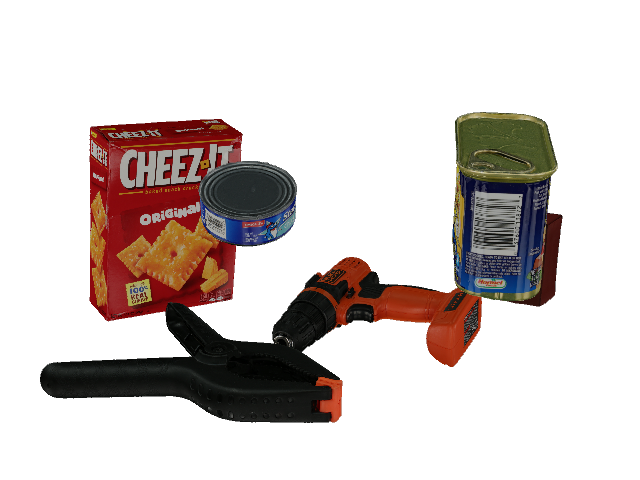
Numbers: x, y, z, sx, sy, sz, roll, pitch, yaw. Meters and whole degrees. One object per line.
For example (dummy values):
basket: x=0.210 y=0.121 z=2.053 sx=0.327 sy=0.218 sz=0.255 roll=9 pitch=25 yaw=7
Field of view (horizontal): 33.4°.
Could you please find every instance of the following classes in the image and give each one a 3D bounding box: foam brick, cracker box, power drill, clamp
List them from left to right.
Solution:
cracker box: x=-0.178 y=-0.025 z=1.229 sx=0.163 sy=0.214 sz=0.072 roll=-7 pitch=25 yaw=-30
clamp: x=-0.076 y=0.092 z=0.792 sx=0.210 sy=0.036 sz=0.164 roll=8 pitch=19 yaw=20
power drill: x=0.062 y=0.079 z=1.115 sx=0.188 sy=0.057 sz=0.184 roll=11 pitch=29 yaw=24
foam brick: x=0.184 y=0.015 z=0.963 sx=0.053 sy=0.078 sz=0.051 roll=9 pitch=16 yaw=26

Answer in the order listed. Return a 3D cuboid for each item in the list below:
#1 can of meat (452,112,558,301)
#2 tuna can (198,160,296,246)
can of meat: x=0.109 y=-0.022 z=0.653 sx=0.057 sy=0.084 sz=0.102 roll=3 pitch=26 yaw=5
tuna can: x=-0.064 y=-0.033 z=0.940 sx=0.086 sy=0.034 sz=0.086 roll=1 pitch=38 yaw=-1
